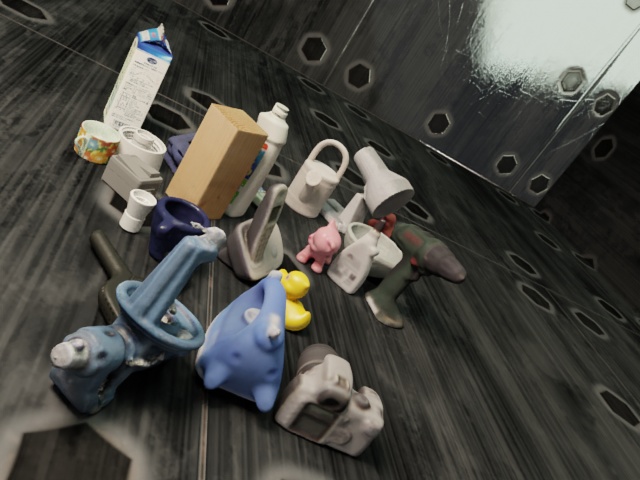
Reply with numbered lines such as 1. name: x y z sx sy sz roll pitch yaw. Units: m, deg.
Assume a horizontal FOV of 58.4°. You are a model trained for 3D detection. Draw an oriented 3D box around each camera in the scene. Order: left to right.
1. camera: 0.019 0.213 0.825 0.143 0.100 0.136 28 23 -14

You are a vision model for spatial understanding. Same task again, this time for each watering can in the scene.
1. watering can: -0.001 -0.155 1.412 0.101 0.194 0.172 26 24 -18

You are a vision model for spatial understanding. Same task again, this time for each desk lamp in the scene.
1. desk lamp: 0.110 -0.115 1.457 0.202 0.213 0.118 46 25 27

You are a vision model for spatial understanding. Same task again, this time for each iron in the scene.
1. iron: -0.088 0.115 0.825 0.119 0.141 0.258 28 23 -15

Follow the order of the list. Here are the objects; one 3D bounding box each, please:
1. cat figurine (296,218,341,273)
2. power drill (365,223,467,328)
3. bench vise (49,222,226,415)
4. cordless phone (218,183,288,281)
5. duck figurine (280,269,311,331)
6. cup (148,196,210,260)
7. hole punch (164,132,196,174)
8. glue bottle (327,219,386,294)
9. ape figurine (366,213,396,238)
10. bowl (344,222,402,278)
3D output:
1. cat figurine: 0.011 0.004 1.209 0.067 0.117 0.128 35 23 2
2. power drill: 0.189 0.077 1.187 0.076 0.208 0.229 19 27 -31
3. bench vise: -0.186 0.088 0.642 0.121 0.219 0.207 33 23 -2
4. cordless phone: -0.091 -0.024 1.040 0.094 0.185 0.148 37 23 8
5. duck figurine: -0.048 0.097 0.987 0.104 0.086 0.078 44 25 24
6. cup: -0.240 -0.005 0.918 0.091 0.095 0.118 34 23 0
7. hole punch: -0.272 -0.186 1.241 0.101 0.091 0.108 6 36 -49
8. glue bottle: 0.087 0.027 1.196 0.078 0.173 0.037 42 24 19
9. ape figurine: 0.168 -0.034 1.531 0.076 0.092 0.077 16 28 -36
10. bowl: 0.117 0.036 1.345 0.168 0.074 0.167 28 23 -13
